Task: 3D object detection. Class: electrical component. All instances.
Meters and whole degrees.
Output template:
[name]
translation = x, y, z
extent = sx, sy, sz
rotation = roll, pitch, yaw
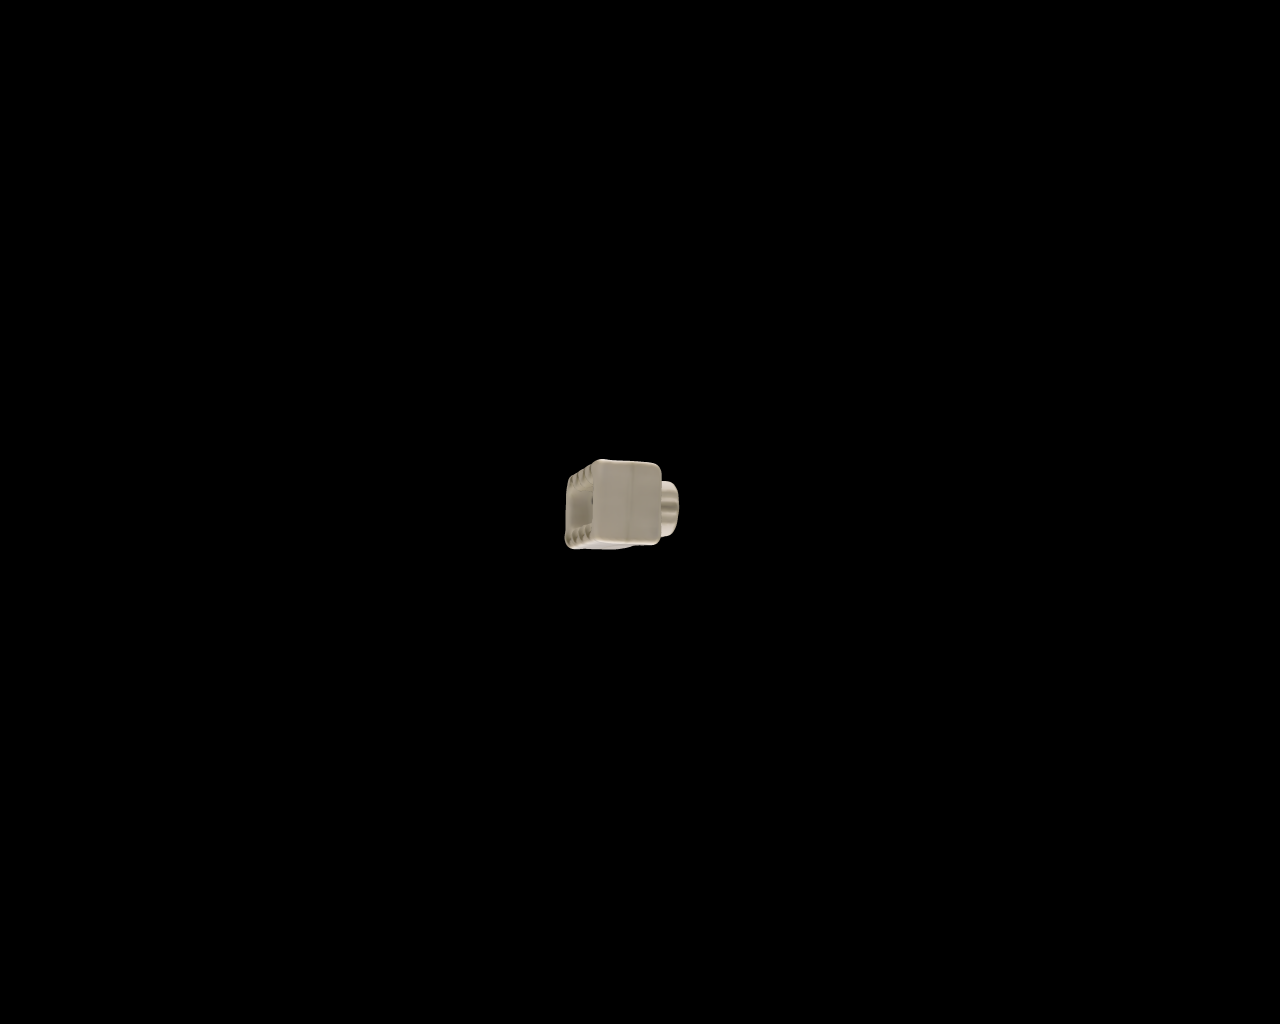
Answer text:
[electrical component]
translation = 0.001, -0.003, 0.650
extent = 0.076, 0.047, 0.083
rotation = 1, -5, -15
